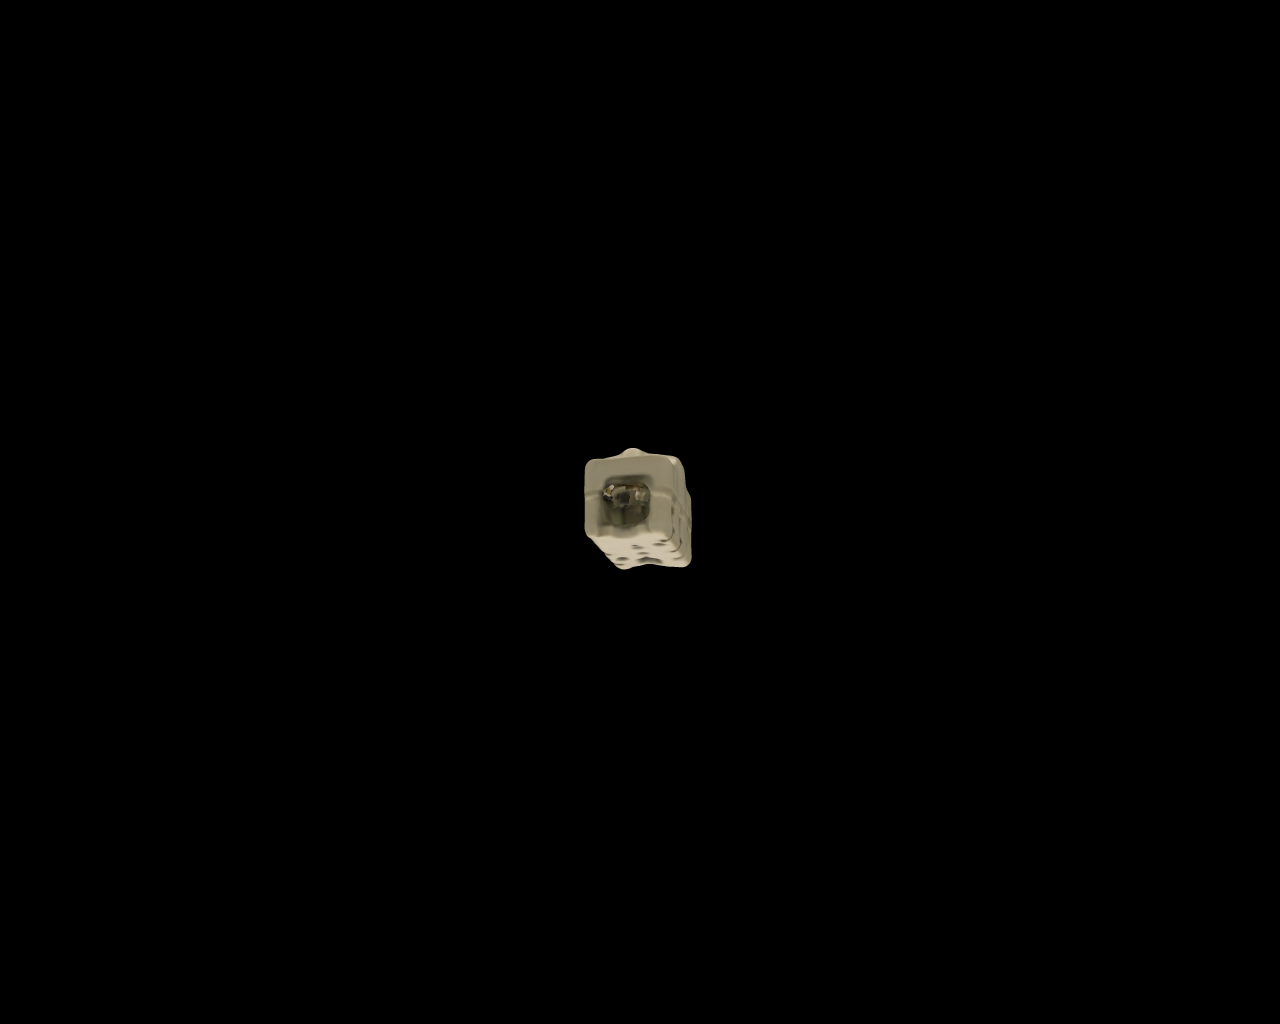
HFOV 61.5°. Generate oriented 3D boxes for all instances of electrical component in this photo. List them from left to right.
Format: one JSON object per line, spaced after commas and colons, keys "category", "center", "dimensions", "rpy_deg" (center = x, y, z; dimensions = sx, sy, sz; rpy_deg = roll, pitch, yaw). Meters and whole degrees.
{"category": "electrical component", "center": [0.001, -0.003, 0.650], "dimensions": [0.050, 0.056, 0.089], "rpy_deg": [-3, -16, 11]}
